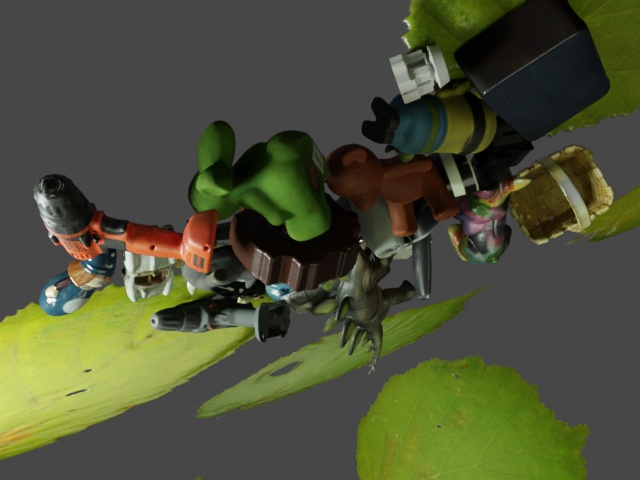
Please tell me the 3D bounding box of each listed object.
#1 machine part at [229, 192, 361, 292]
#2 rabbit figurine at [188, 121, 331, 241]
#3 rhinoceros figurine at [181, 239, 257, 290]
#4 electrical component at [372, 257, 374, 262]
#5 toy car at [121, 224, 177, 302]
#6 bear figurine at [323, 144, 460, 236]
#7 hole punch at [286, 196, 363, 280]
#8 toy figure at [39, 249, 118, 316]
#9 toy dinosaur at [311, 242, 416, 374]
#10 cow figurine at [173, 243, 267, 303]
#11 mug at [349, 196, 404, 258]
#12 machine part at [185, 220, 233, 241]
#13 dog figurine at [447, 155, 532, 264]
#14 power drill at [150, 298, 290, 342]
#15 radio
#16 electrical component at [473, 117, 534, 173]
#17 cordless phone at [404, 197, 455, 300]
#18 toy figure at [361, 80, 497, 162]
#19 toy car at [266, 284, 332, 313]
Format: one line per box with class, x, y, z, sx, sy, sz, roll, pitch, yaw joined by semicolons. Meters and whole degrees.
machine part;-0.033;-0.010;0.732;0.179;0.179;0.056;-11;135;-25
rabbit figurine;-0.087;-0.061;0.641;0.170;0.121;0.159;-12;159;17
rhinoceros figurine;-0.108;0.036;0.805;0.190;0.073;0.112;-9;157;-35
electrical component;0.075;0.063;1.201;0.102;0.045;0.078;-24;131;-3
toy car;-0.251;0.036;0.792;0.073;0.056;0.201;-12;157;-24
bear figurine;0.089;-0.072;0.763;0.196;0.132;0.120;-9;167;-46
hole punch;-0.002;-0.003;0.871;0.092;0.116;0.142;2;149;-31
toy figure;-0.337;0.056;0.764;0.154;0.057;0.064;-33;-165;25
toy dinosaur;0.090;0.127;1.091;0.198;0.105;0.470;-41;136;-13
cow figurine;-0.162;0.058;0.878;0.167;0.098;0.068;6;150;-44
mug;0.101;-0.021;0.925;0.081;0.107;0.109;-23;157;7
machine part;-0.132;-0.017;0.806;0.139;0.039;0.084;-9;161;-33
dog figurine;0.302;-0.054;0.959;0.108;0.191;0.219;-14;174;-3
power drill;-0.177;0.154;1.040;0.207;0.086;0.232;-7;175;32
radio;0.280;-0.211;0.686;0.131;0.073;0.229;-34;157;28
electrical component;0.289;-0.151;0.835;0.119;0.075;0.047;-10;157;-17
cordless phone;0.182;0.013;0.941;0.089;0.184;0.146;-2;174;-7
toy figure;0.144;-0.145;0.687;0.180;0.089;0.082;-11;164;-32
toy car;-0.031;0.096;1.093;0.162;0.103;0.109;-21;160;5
